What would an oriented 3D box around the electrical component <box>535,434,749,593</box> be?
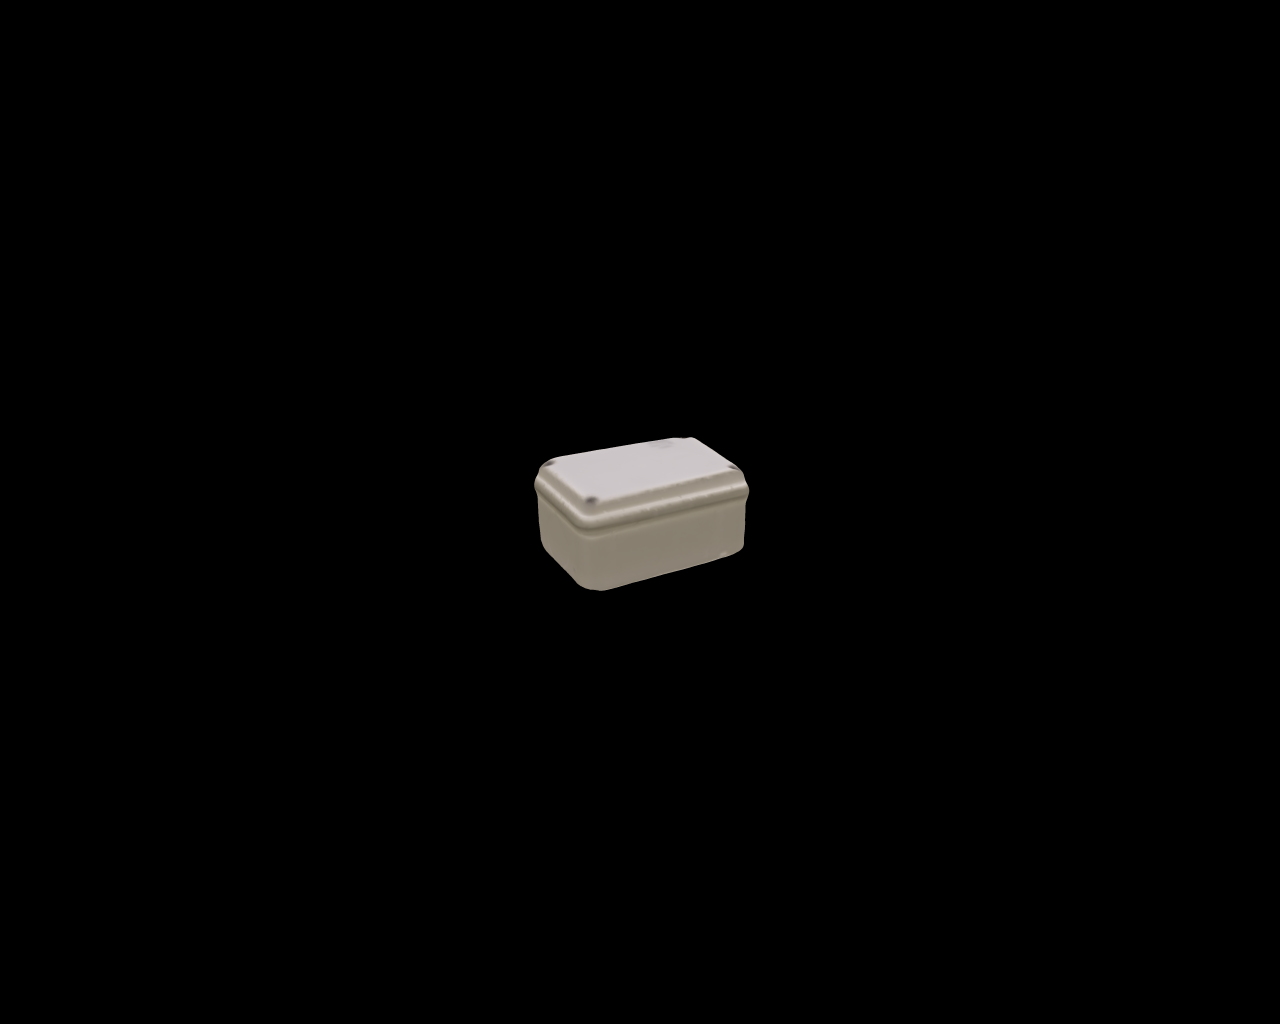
[{"bbox_3d":[0.001,-0.003,0.650,0.113,0.057,0.078,-12,28,-25],"label":"electrical component"}]
